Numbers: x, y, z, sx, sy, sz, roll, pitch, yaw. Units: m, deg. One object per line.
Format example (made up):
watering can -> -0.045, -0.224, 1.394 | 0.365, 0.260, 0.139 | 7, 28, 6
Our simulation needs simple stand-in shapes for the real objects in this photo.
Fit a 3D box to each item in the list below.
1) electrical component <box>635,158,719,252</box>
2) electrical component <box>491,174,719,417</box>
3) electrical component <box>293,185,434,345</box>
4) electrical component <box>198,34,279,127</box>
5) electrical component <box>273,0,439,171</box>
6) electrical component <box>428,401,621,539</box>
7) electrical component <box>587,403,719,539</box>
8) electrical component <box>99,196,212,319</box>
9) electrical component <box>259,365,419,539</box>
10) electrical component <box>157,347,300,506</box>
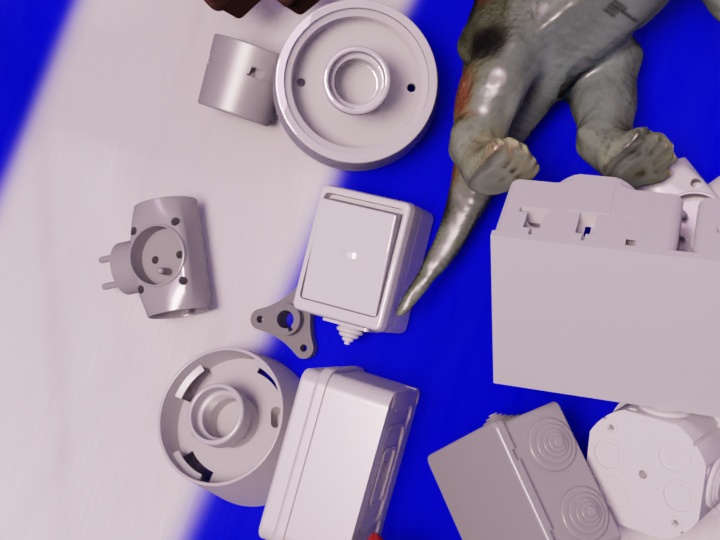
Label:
electrical component -> 0.207, -0.032, 0.614 | 0.079, 0.044, 0.077 | -37, 75, 13
electrical component -> 0.167, 0.015, 0.564 | 0.186, 0.060, 0.105 | 7, 132, 17
electrical component -> 0.000, 0.000, 0.676 | 0.062, 0.061, 0.096 | 14, 90, 20
electrical component -> -0.078, -0.126, 0.718 | 0.055, 0.055, 0.047 | 21, 96, 20
electrical component -> -0.002, -0.115, 0.668 | 0.108, 0.060, 0.108 | 0, 95, 0
electrical component -> 0.093, 0.130, 0.617 | 0.048, 0.099, 0.099 | -17, 76, -28
electrical component -> 0.169, 0.107, 0.602 | 0.080, 0.051, 0.080 | 9, 105, 37
electrical component -> -0.144, -0.005, 0.736 | 0.079, 0.044, 0.077 | -11, 82, 18
electrical component -> -0.012, 0.118, 0.661 | 0.057, 0.078, 0.113 | 16, 91, 17
electrical component -> -0.081, 0.102, 0.707 | 0.099, 0.064, 0.099 | -7, 69, 19
